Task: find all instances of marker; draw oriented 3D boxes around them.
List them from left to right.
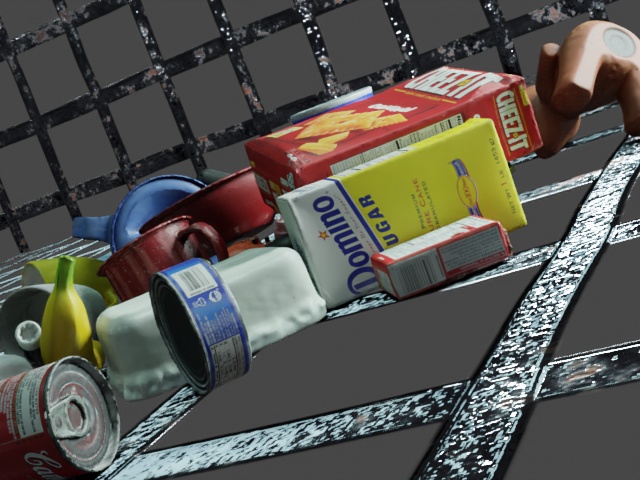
[{"bbox_3d":[-0.220,0.091,0.834,0.020,0.020,0.121,-23,-18,-16],"label":"marker"}]

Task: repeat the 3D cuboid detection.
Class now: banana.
[{"bbox_3d":[-0.187,0.082,0.823,0.037,0.069,0.198,18,-25,0],"label":"banana"}]

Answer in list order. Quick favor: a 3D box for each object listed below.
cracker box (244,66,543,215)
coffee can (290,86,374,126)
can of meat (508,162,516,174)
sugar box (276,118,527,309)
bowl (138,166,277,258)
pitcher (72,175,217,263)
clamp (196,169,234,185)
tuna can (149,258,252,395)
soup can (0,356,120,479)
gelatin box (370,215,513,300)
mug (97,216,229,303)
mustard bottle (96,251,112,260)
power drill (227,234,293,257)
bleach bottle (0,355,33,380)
[{"bbox_3d":[0.058,-0.084,0.931,0.213,0.072,0.164,-23,19,-11],"label":"cracker box"},{"bbox_3d":[0.036,-0.099,1.269,0.103,0.140,0.103,-21,8,3],"label":"coffee can"},{"bbox_3d":[0.151,-0.098,1.167,0.102,0.084,0.057,-20,8,4],"label":"can of meat"},{"bbox_3d":[0.064,-0.022,0.830,0.176,0.093,0.048,-24,10,-14],"label":"sugar box"},{"bbox_3d":[-0.099,-0.021,1.079,0.162,0.055,0.162,-27,-3,-2],"label":"bowl"},{"bbox_3d":[-0.198,-0.003,1.263,0.145,0.149,0.243,-42,9,-12],"label":"pitcher"},{"bbox_3d":[-0.017,-0.037,1.215,0.210,0.036,0.164,5,-16,35],"label":"clamp"},{"bbox_3d":[-0.079,0.056,0.699,0.033,0.086,0.086,-23,8,-23],"label":"tuna can"},{"bbox_3d":[-0.179,0.114,0.627,0.102,0.068,0.068,-19,8,20],"label":"soup can"},{"bbox_3d":[0.086,0.012,0.772,0.089,0.030,0.073,-21,6,-5],"label":"gelatin box"},{"bbox_3d":[-0.119,0.032,0.895,0.117,0.081,0.093,-37,-7,30],"label":"mug"},{"bbox_3d":[-0.292,0.052,1.407,0.191,0.058,0.096,-28,11,-41],"label":"mustard bottle"},{"bbox_3d":[-0.007,0.001,1.011,0.187,0.057,0.184,-23,5,0],"label":"power drill"},{"bbox_3d":[-0.286,0.126,0.852,0.102,0.068,0.251,-18,4,-23],"label":"bleach bottle"}]
